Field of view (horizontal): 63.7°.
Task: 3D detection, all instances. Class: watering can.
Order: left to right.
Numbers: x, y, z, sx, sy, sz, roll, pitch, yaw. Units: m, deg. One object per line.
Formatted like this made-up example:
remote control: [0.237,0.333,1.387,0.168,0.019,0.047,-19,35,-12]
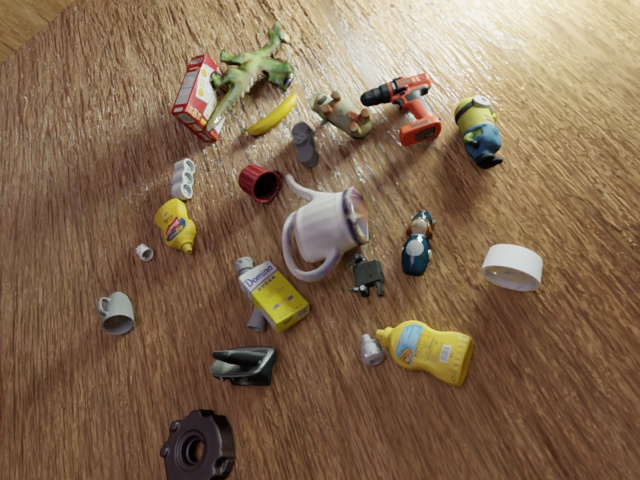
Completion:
watering can: [0.004,-0.063,1.243,0.223,0.102,0.356,-21,51,18]

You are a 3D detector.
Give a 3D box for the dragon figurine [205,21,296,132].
dragon figurine: [-0.195,-0.501,1.587,0.243,0.120,0.417,4,68,22]
